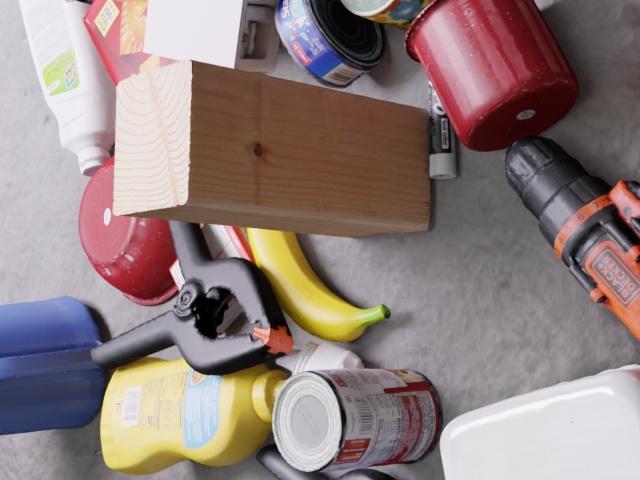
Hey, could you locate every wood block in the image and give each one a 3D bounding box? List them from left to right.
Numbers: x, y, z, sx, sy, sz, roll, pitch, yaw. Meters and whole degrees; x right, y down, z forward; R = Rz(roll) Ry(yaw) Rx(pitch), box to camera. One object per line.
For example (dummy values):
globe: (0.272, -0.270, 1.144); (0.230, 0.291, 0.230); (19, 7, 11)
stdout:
wood block: (-0.027, -0.055, 0.727); (0.090, 0.205, 0.091); (-5, 82, 49)

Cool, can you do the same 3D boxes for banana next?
banana: (-0.016, 0.017, 0.836); (0.070, 0.037, 0.198); (-46, 55, 10)

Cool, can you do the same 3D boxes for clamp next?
clamp: (-0.094, 0.042, 0.850); (0.210, 0.036, 0.164); (9, 77, 45)
clamp: (0.011, 0.199, 0.782); (0.172, 0.039, 0.120); (-24, 74, 38)

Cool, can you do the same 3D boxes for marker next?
marker: (0.086, -0.104, 0.755); (0.020, 0.020, 0.121); (-8, 79, 45)

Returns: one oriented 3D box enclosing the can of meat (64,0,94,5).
can of meat: (-0.209, -0.266, 1.028); (0.058, 0.083, 0.102); (-49, 53, 30)

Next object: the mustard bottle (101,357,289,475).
mustard bottle: (-0.091, 0.134, 0.858); (0.192, 0.058, 0.096); (-14, 59, 34)

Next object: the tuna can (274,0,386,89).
tuna can: (0.009, -0.158, 0.793); (0.034, 0.085, 0.086); (-30, 64, 38)

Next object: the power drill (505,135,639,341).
power drill: (0.206, -0.044, 0.601); (0.184, 0.057, 0.188); (54, 125, 30)

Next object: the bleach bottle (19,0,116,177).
bleach bottle: (-0.251, -0.181, 1.078); (0.103, 0.067, 0.251); (-28, 68, 41)

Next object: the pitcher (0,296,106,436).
pitcher: (-0.325, 0.123, 0.986); (0.145, 0.242, 0.149); (47, 123, 34)

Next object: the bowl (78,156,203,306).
bowl: (-0.176, -0.020, 0.986); (0.162, 0.055, 0.162); (-6, 81, 45)

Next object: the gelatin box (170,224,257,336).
gelatin box: (-0.083, 0.026, 0.904); (0.089, 0.030, 0.073); (-49, 55, 29)

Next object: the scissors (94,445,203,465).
scissors: (-0.142, 0.155, 0.957); (0.202, 0.016, 0.096); (-3, 81, 45)

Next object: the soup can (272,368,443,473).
soup can: (0.026, 0.122, 0.730); (0.069, 0.102, 0.068); (-6, 81, 44)

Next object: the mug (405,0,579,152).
mug: (0.110, -0.105, 0.692); (0.117, 0.093, 0.081); (114, 137, -61)

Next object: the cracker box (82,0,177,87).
cracker box: (-0.108, -0.213, 0.928); (0.214, 0.071, 0.164); (-49, 54, 29)
